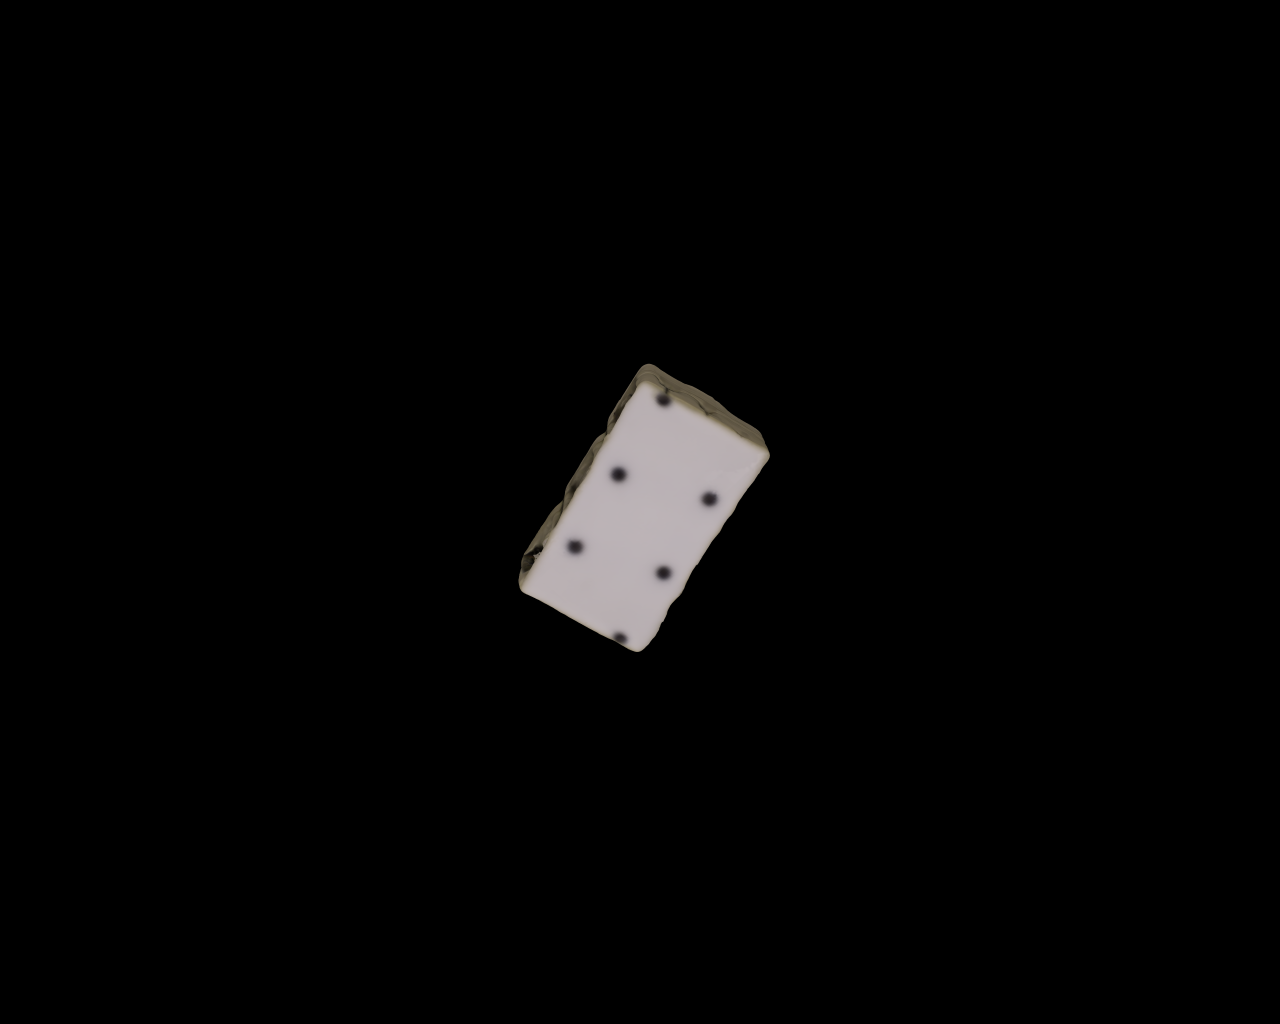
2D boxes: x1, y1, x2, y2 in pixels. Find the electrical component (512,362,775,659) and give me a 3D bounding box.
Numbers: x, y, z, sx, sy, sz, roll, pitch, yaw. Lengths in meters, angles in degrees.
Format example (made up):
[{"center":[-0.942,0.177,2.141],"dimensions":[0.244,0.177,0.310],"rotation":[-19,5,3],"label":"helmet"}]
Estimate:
[{"center":[0.001,-0.003,0.650],"dimensions":[0.089,0.150,0.062],"rotation":[30,16,-9],"label":"electrical component"}]
